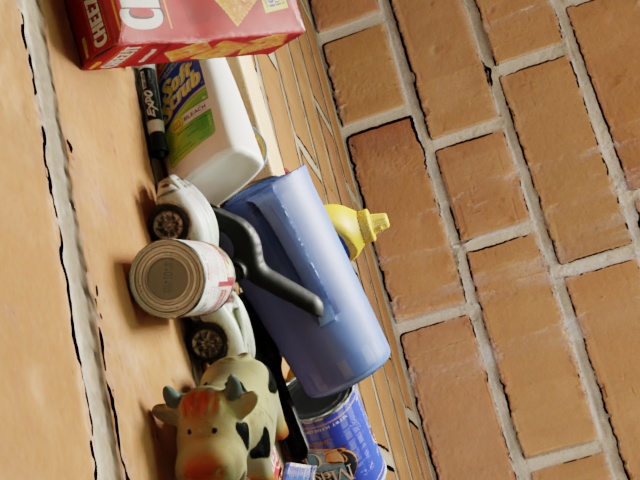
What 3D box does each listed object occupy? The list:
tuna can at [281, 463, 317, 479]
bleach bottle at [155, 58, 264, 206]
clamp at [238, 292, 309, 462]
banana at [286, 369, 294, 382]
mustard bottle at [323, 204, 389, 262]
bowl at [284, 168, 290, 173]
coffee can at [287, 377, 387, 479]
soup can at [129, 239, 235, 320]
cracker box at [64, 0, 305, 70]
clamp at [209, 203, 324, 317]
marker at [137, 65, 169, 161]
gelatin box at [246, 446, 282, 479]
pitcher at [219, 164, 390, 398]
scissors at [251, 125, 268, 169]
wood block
[{"bbox_3d":[-0.025,0.273,1.095,0.086,0.034,0.086,8,89,-87],"label":"tuna can"},{"bbox_3d":[-0.139,-0.156,1.133,0.068,0.103,0.251,28,34,-49],"label":"bleach bottle"},{"bbox_3d":[-0.062,0.138,1.203,0.210,0.036,0.164,-101,165,-53],"label":"clamp"},{"bbox_3d":[-0.012,0.180,1.406,0.037,0.069,0.197,38,1,18],"label":"banana"},{"bbox_3d":[-0.009,0.002,1.312,0.096,0.192,0.058,65,12,-48],"label":"mustard bottle"},{"bbox_3d":[-0.053,-0.022,1.567,0.162,0.055,0.162,-17,90,-83],"label":"bowl"},{"bbox_3d":[0.013,0.241,1.301,0.103,0.103,0.140,-92,164,-62],"label":"coffee can"},{"bbox_3d":[-0.117,0.033,0.920,0.102,0.068,0.068,11,63,-81],"label":"soup can"},{"bbox_3d":[-0.130,-0.249,0.972,0.213,0.072,0.164,-14,86,-42],"label":"cracker box"},{"bbox_3d":[-0.075,0.032,1.070,0.039,0.120,0.171,-117,-175,-80],"label":"clamp"},{"bbox_3d":[-0.170,-0.134,1.084,0.020,0.020,0.121,59,17,-63],"label":"marker"},{"bbox_3d":[-0.065,0.214,1.061,0.089,0.030,0.073,-57,131,-80],"label":"gelatin box"},{"bbox_3d":[-0.020,0.048,1.174,0.149,0.145,0.243,-33,96,-54],"label":"pitcher"},{"bbox_3d":[-0.102,-0.151,1.181,0.016,0.096,0.201,116,-21,-66],"label":"scissors"},{"bbox_3d":[-0.117,-0.161,1.260,0.090,0.091,0.206,-8,82,-82],"label":"wood block"}]
